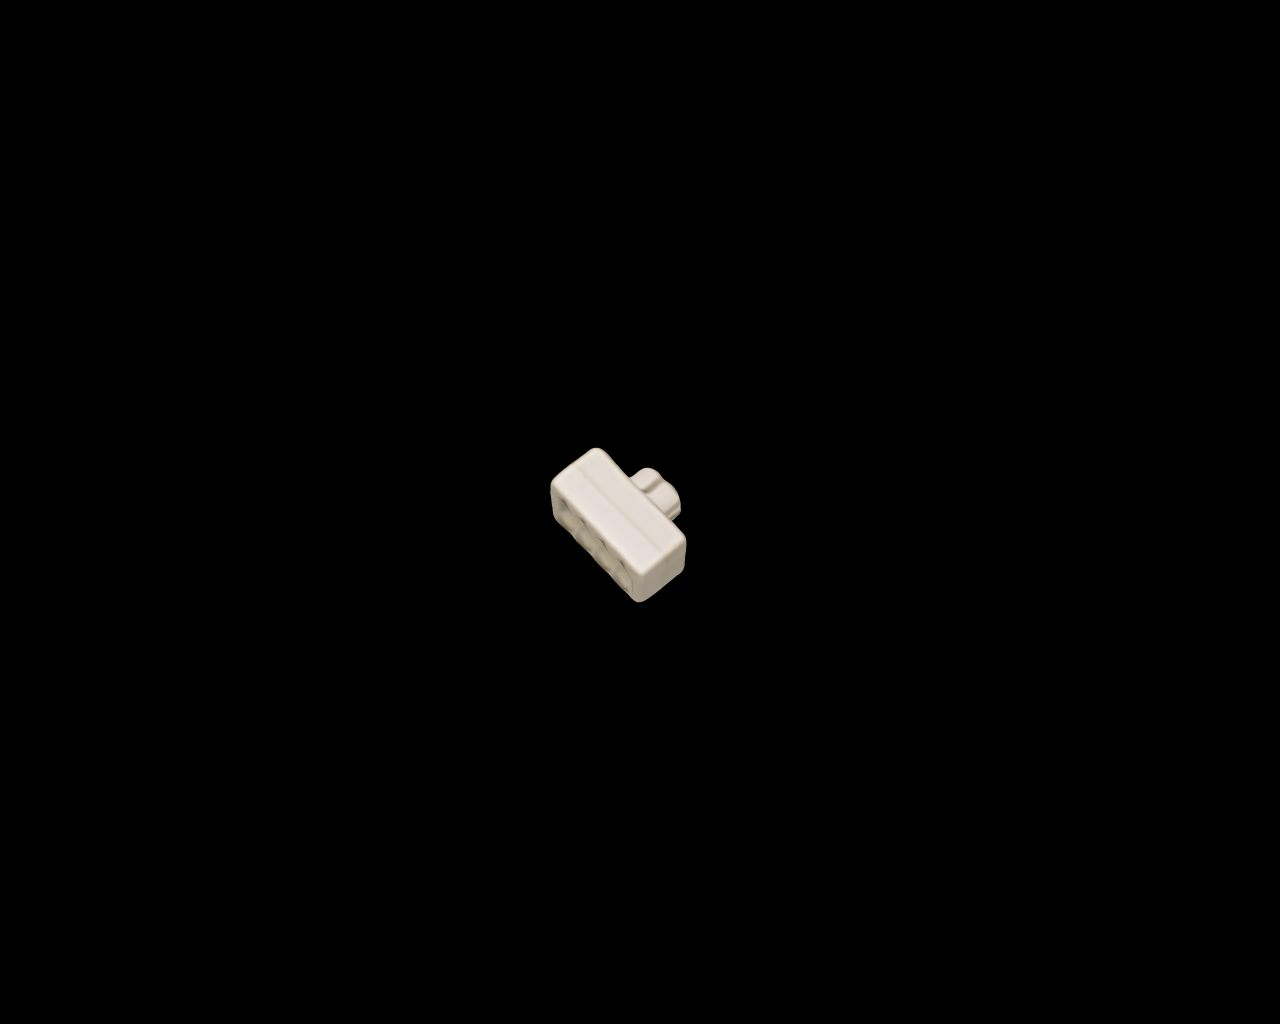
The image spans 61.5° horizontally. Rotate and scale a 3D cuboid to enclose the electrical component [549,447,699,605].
[{"bbox_3d":[0.001,-0.003,0.650,0.076,0.083,0.047,-38,-19,-16],"label":"electrical component"}]
